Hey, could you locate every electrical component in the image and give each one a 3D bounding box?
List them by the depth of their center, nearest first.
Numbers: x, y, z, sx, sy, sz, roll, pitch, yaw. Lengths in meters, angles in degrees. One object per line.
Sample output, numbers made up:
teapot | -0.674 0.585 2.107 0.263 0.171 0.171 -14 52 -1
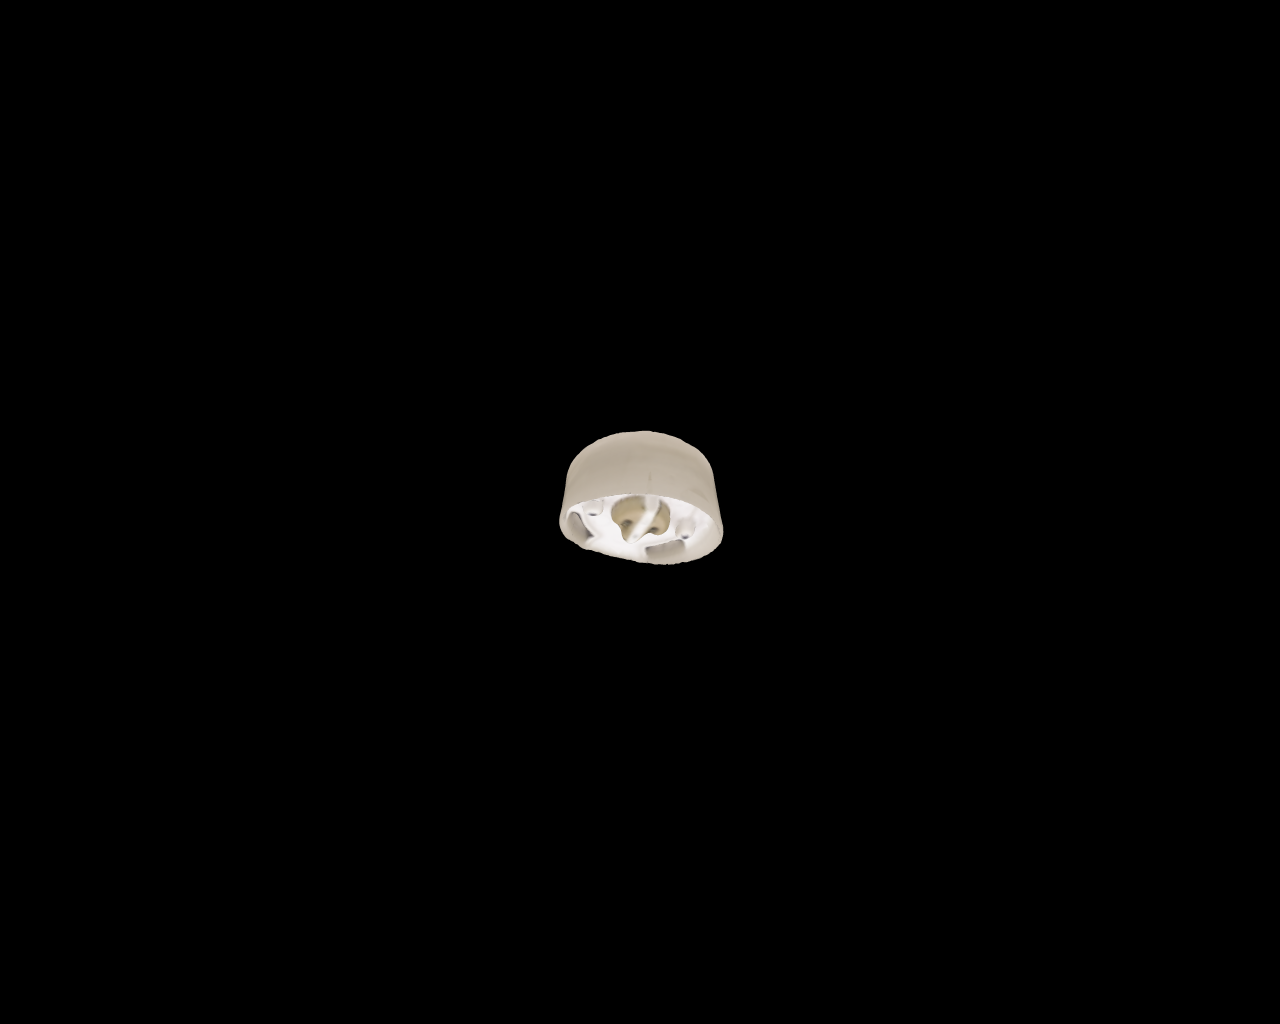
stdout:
electrical component | 0.001 -0.003 0.650 0.099 0.064 0.099 0 -38 0
